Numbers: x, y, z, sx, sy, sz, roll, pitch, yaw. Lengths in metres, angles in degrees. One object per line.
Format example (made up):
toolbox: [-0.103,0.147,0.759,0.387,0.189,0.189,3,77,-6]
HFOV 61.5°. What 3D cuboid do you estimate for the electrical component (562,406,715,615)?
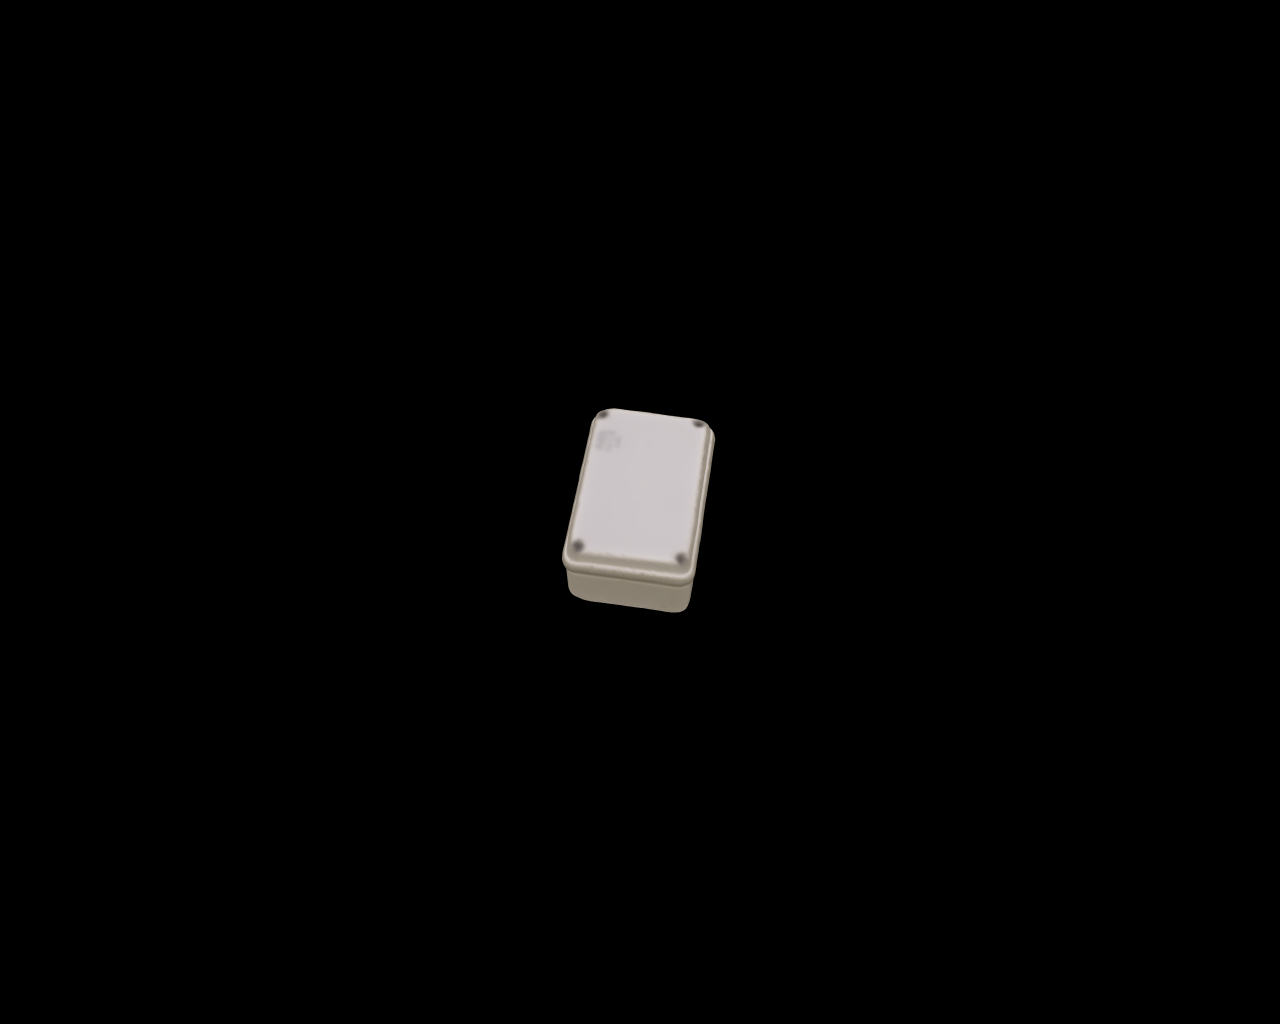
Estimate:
electrical component: [0.001,-0.003,0.650,0.078,0.113,0.057,7,-32,5]
